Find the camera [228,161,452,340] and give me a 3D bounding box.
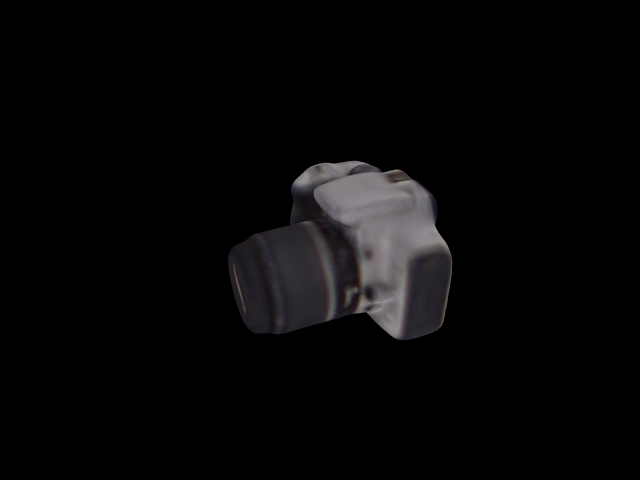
[{"bbox_3d":[0.004,0.001,0.400,0.137,0.101,0.142,-14,36,-20],"label":"camera"}]
